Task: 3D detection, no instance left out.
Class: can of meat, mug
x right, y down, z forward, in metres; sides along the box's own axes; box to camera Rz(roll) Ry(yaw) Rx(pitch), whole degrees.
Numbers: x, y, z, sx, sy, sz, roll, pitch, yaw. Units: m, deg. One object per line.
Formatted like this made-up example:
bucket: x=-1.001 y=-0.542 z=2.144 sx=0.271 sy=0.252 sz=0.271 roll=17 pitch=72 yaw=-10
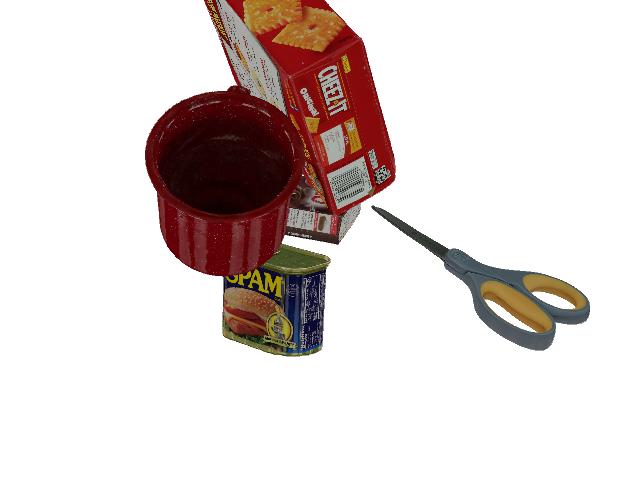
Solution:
can of meat: x=-0.042 y=0.051 z=0.952 sx=0.102 sy=0.084 sz=0.057 roll=15 pitch=19 yaw=38
mug: x=-0.058 y=-0.041 z=0.660 sx=0.093 sy=0.117 sz=0.081 roll=5 pitch=-30 yaw=-3

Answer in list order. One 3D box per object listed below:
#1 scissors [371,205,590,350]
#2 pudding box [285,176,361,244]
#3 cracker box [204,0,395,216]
scissors: x=0.125 y=0.019 z=0.810 sx=0.096 sy=0.016 sz=0.202 roll=-6 pitch=33 yaw=-25
pudding box: x=-0.007 y=-0.037 z=1.194 sx=0.090 sy=0.039 sz=0.113 roll=9 pitch=24 yaw=11
cracker box: x=-0.024 y=-0.149 z=0.898 sx=0.072 sy=0.214 sz=0.164 roll=-29 pitch=-41 yaw=-7
